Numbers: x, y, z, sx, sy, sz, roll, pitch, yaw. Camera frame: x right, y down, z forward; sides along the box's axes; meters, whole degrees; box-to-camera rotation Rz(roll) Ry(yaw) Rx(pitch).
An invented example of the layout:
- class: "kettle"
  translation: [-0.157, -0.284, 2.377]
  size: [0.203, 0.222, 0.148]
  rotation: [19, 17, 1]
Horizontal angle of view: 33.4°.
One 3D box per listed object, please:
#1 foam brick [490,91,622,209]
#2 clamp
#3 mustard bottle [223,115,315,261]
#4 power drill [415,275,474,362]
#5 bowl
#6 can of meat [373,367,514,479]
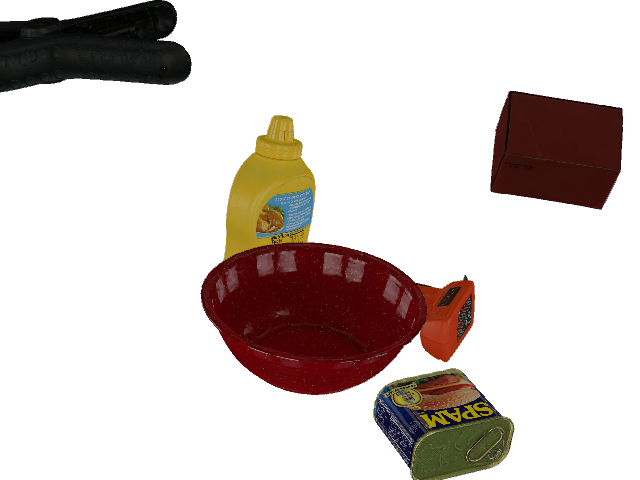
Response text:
- class: "foam brick"
  translation: [0.158, -0.060, 0.715]
  size: [0.078, 0.051, 0.053]
  rotation: [10, -28, 2]
- class: "clamp"
  translation: [-0.162, -0.120, 0.658]
  size: [0.171, 0.039, 0.120]
  rotation: [-1, 21, -2]
- class: "mustard bottle"
  translation: [-0.046, -0.017, 0.955]
  size: [0.058, 0.192, 0.096]
  rotation: [21, 22, 34]
- class: "power drill"
  translation: [0.056, 0.074, 1.119]
  size: [0.188, 0.057, 0.184]
  rotation: [11, 29, 24]
- class: "bowl"
  translation: [-0.006, 0.062, 0.770]
  size: [0.162, 0.055, 0.162]
  rotation: [3, 28, -2]
- class: "can of meat"
  translation: [0.109, 0.165, 0.968]
  size: [0.102, 0.057, 0.084]
  rotation: [-8, 31, -23]
